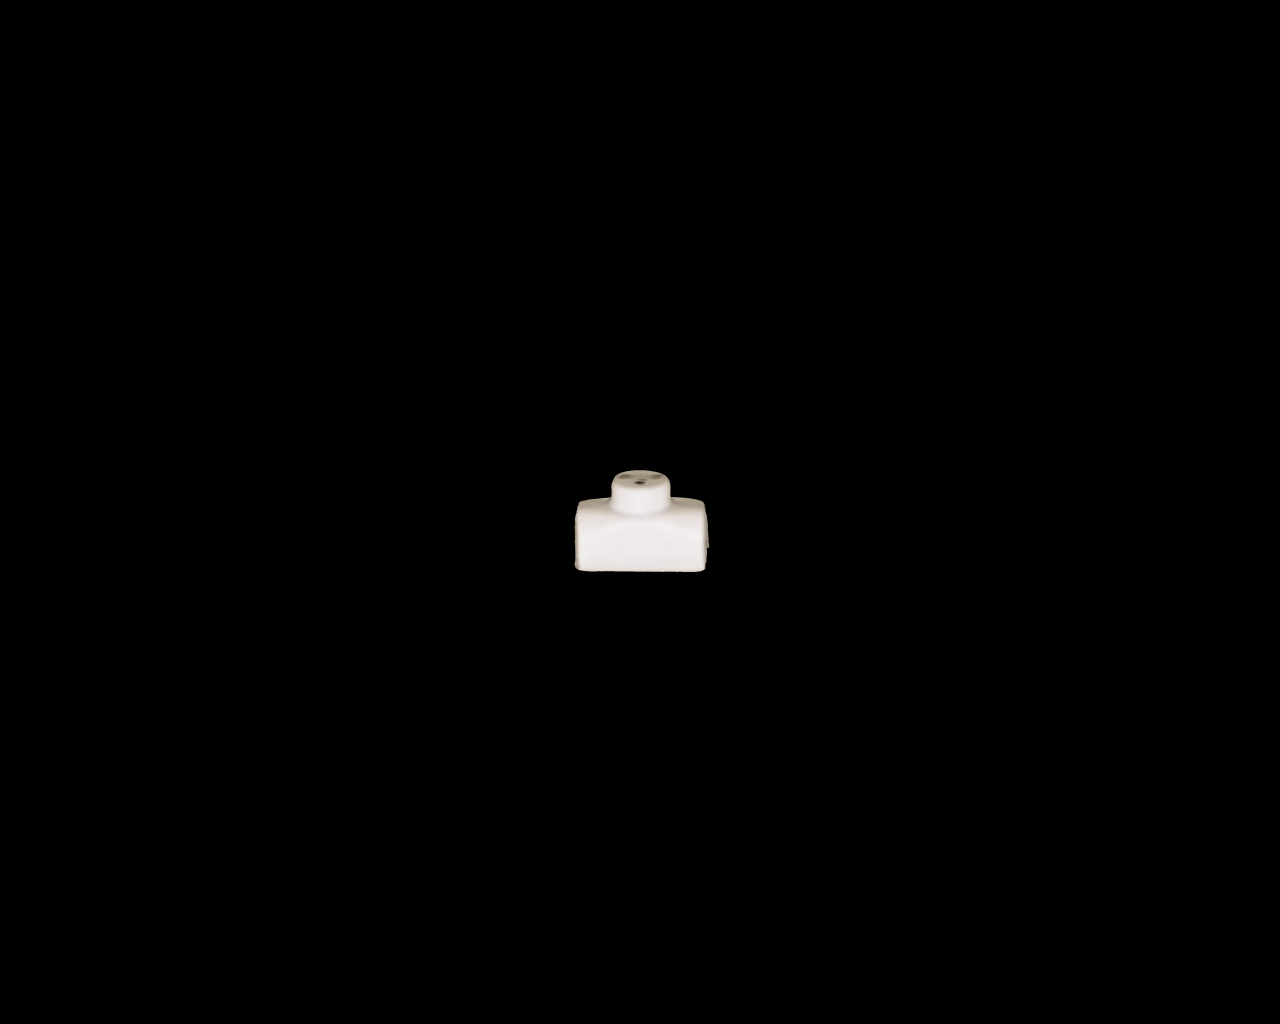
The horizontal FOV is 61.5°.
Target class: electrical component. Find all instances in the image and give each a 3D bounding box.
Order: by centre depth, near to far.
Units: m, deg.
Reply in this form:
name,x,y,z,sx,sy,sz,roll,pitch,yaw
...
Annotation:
name,x,y,z,sx,sy,sz,roll,pitch,yaw
electrical component,0.001,-0.003,0.650,0.077,0.079,0.044,0,17,0
